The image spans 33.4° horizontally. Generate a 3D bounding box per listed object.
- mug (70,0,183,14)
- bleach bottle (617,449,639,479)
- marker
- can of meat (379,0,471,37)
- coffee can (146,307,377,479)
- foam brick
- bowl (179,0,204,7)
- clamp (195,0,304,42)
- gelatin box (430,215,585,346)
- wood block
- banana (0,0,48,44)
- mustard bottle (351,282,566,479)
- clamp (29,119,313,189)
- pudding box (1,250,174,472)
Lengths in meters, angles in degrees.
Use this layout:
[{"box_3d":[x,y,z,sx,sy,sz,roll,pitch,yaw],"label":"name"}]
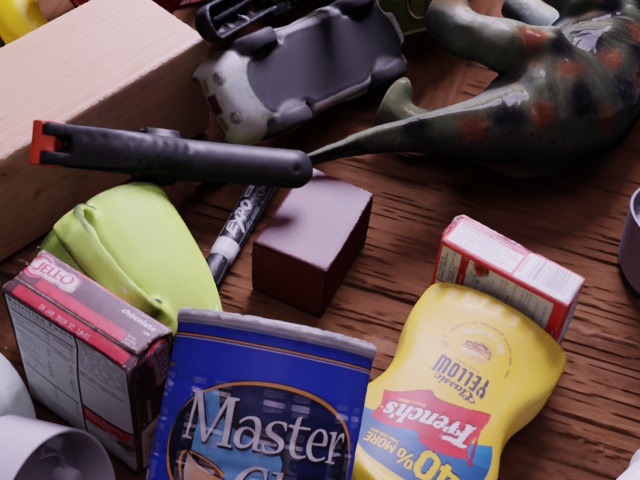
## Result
[{"box_3d":[-0.159,-0.205,0.815,0.093,0.117,0.081,-36,87,5],"label":"mug"},{"box_3d":[0.172,0.184,0.552,0.103,0.068,0.250,37,54,22],"label":"bleach bottle"},{"box_3d":[-0.055,-0.009,0.725,0.020,0.020,0.121,18,51,11],"label":"marker"},{"box_3d":[0.085,-0.207,0.856,0.083,0.057,0.102,-37,21,-33],"label":"can of meat"},{"box_3d":[-0.034,0.112,0.532,0.103,0.103,0.140,10,81,4],"label":"coffee can"},{"box_3d":[-0.005,0.001,0.700,0.053,0.051,0.078,23,52,13],"label":"foam brick"},{"box_3d":[-0.137,-0.271,0.918,0.162,0.055,0.162,2,50,-2],"label":"bowl"},{"box_3d":[-0.041,-0.180,0.785,0.164,0.036,0.210,-24,17,-20],"label":"clamp"},{"box_3d":[0.113,0.034,0.666,0.089,0.073,0.030,29,53,20],"label":"gelatin box"},{"box_3d":[-0.181,-0.080,0.730,0.091,0.090,0.205,37,57,24],"label":"wood block"},{"box_3d":[-0.234,-0.205,0.870,0.069,0.037,0.198,5,48,-25],"label":"banana"},{"box_3d":[0.059,0.113,0.605,0.096,0.058,0.191,31,55,14],"label":"mustard bottle"},{"box_3d":[-0.093,-0.052,0.672,0.171,0.039,0.120,1,-2,-42],"label":"clamp"},{"box_3d":[-0.124,0.069,0.592,0.090,0.113,0.039,30,53,19],"label":"pudding box"}]
